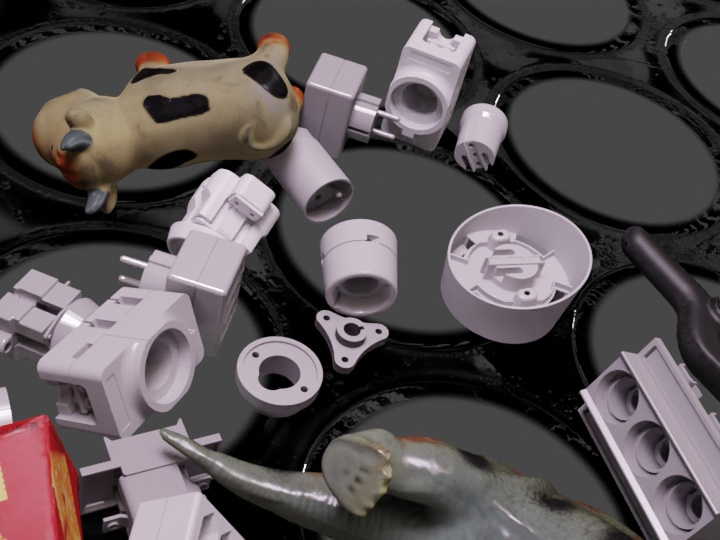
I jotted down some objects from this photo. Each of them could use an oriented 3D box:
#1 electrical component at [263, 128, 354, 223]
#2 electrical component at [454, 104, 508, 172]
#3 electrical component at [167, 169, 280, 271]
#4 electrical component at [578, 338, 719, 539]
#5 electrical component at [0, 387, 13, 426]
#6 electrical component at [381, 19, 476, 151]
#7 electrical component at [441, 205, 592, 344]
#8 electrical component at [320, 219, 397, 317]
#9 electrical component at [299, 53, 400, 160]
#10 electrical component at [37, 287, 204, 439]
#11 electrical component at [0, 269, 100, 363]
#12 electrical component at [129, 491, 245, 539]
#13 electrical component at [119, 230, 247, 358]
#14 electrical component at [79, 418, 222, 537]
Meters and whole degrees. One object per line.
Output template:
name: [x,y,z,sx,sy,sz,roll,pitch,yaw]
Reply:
electrical component: [-0.044,-0.079,0.824,0.043,0.043,0.081,-17,54,-30]
electrical component: [0.100,-0.110,0.899,0.040,0.040,0.046,19,50,2]
electrical component: [-0.096,-0.028,0.742,0.058,0.078,0.057,38,62,-17]
electrical component: [0.201,0.117,0.690,0.063,0.078,0.121,12,40,-36]
electrical component: [-0.238,0.093,0.601,0.081,0.043,0.043,-8,50,-23]
electrical component: [0.055,-0.150,0.888,0.050,0.089,0.055,22,45,6]
electrical component: [0.109,0.002,0.775,0.099,0.064,0.099,8,45,-8]
electrical component: [0.000,0.000,0.754,0.055,0.055,0.047,6,49,-11]
electrical component: [-0.006,-0.125,0.864,0.077,0.065,0.047,18,45,2]
electrical component: [-0.137,0.054,0.644,0.056,0.050,0.089,5,32,26]
electrical component: [-0.192,0.035,0.670,0.055,0.048,0.066,20,44,14]
electrical component: [-0.099,0.162,0.559,0.076,0.083,0.047,-15,41,21]
electrical component: [-0.120,0.010,0.699,0.077,0.065,0.047,17,45,1]
electrical component: [-0.114,0.126,0.607,0.081,0.042,0.063,-12,52,-25]
